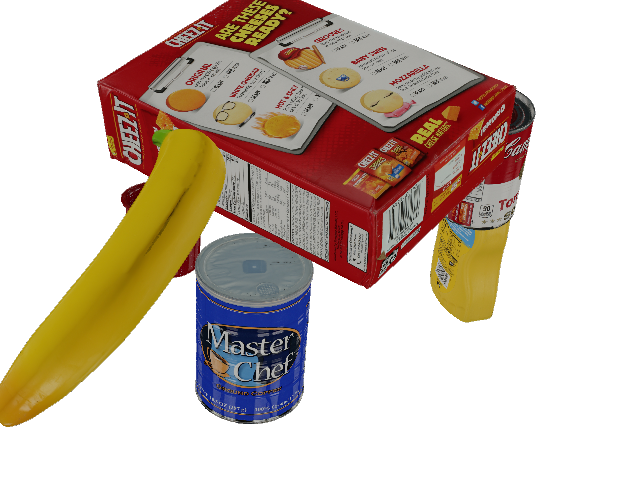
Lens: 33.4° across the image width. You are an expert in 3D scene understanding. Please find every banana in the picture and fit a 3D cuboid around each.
[{"bbox_3d":[-0.090,0.006,0.520,0.037,0.197,0.070,42,-42,-19],"label":"banana"}]

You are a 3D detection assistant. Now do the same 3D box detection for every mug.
[{"bbox_3d":[-0.181,-0.015,1.187,0.093,0.081,0.117,-17,34,-37],"label":"mug"}]

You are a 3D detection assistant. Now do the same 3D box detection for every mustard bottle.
[{"bbox_3d":[0.154,-0.018,1.079,0.058,0.192,0.096,-7,37,-14],"label":"mustard bottle"}]

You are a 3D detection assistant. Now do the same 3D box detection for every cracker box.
[{"bbox_3d":[-0.008,-0.075,0.691,0.214,0.072,0.164,26,47,26],"label":"cracker box"}]

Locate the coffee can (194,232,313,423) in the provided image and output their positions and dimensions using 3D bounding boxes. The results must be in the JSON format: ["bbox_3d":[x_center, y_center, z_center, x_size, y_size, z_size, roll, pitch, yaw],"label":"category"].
[{"bbox_3d":[-0.062,0.079,0.960,0.103,0.140,0.103,3,34,-2],"label":"coffee can"}]

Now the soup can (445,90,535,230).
[{"bbox_3d":[0.133,-0.067,0.870,0.068,0.102,0.068,1,41,-1],"label":"soup can"}]
